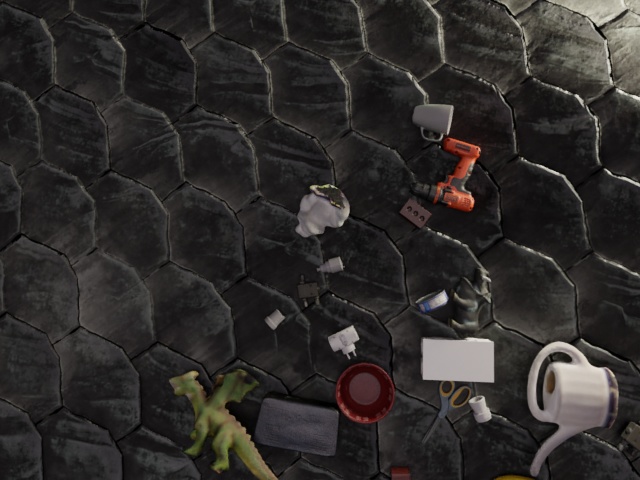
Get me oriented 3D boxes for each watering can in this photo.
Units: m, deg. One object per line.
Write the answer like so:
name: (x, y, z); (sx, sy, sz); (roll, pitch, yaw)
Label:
watering can: (0.654, 0.447, 1.349); (0.224, 0.103, 0.349); (6, 85, 4)

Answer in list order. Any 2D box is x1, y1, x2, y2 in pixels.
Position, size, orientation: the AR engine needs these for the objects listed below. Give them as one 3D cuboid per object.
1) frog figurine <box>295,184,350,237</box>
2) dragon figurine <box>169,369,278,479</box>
frog figurine: (0.004, -0.074, 1.463); (0.137, 0.125, 0.156); (25, 125, -3)
dragon figurine: (-0.244, 0.476, 1.394); (0.412, 0.121, 0.244); (16, 82, 20)
